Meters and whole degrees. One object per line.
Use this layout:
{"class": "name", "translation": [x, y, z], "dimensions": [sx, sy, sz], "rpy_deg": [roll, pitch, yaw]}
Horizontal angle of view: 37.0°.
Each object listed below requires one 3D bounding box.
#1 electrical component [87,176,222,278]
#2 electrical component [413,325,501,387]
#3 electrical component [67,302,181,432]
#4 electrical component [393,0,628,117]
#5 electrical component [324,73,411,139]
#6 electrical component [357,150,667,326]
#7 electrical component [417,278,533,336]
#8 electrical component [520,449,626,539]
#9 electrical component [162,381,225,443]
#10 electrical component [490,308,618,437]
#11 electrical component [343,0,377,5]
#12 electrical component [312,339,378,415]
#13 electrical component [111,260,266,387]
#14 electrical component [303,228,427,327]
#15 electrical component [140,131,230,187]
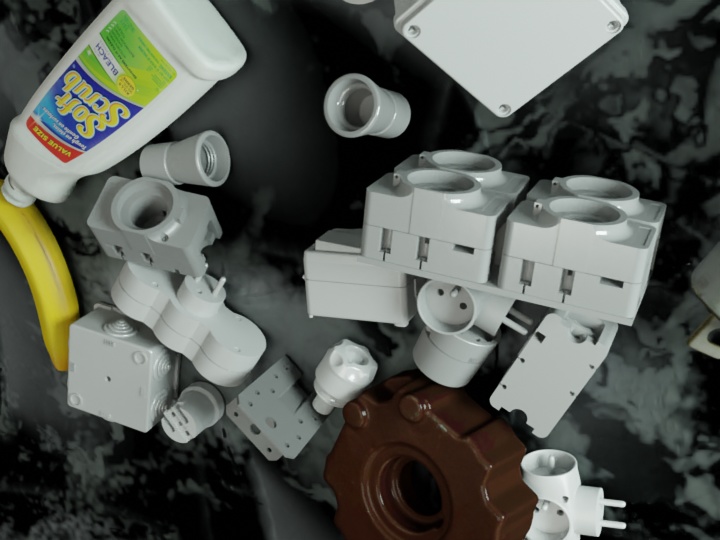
{"class": "electrical component", "translation": [-0.164, -0.037, 0.859], "dimensions": [0.089, 0.050, 0.055], "rpy_deg": [13, 153, 14]}
{"class": "electrical component", "translation": [0.072, 0.055, 0.812], "dimensions": [0.055, 0.055, 0.047], "rpy_deg": [33, 122, 9]}
{"class": "electrical component", "translation": [-0.209, 0.086, 0.945], "dimensions": [0.100, 0.048, 0.099], "rpy_deg": [16, 115, 17]}
{"class": "electrical component", "translation": [0.094, -0.170, 0.689], "dimensions": [0.109, 0.056, 0.109], "rpy_deg": [34, 125, -32]}
{"class": "electrical component", "translation": [0.009, -0.114, 0.767], "dimensions": [0.044, 0.065, 0.044], "rpy_deg": [1, 91, 28]}
{"class": "electrical component", "translation": [0.106, -0.030, 0.735], "dimensions": [0.186, 0.105, 0.060], "rpy_deg": [13, 114, 18]}
{"class": "electrical component", "translation": [0.089, 0.022, 0.778], "dimensions": [0.079, 0.077, 0.043], "rpy_deg": [31, 118, 9]}
{"class": "electrical component", "translation": [0.164, 0.184, 0.827], "dimensions": [0.079, 0.044, 0.077], "rpy_deg": [2, 110, 22]}
{"class": "electrical component", "translation": [-0.146, 0.124, 0.934], "dimensions": [0.040, 0.046, 0.040], "rpy_deg": [8, 112, 20]}
{"class": "electrical component", "translation": [0.142, 0.067, 0.785], "dimensions": [0.050, 0.056, 0.089], "rpy_deg": [34, 118, 8]}
{"class": "electrical component", "translation": [0.034, -0.222, 0.710], "dimensions": [0.138, 0.074, 0.052], "rpy_deg": [-22, 100, 28]}
{"class": "electrical component", "translation": [-0.017, 0.090, 0.869], "dimensions": [0.043, 0.043, 0.062], "rpy_deg": [37, 120, 6]}
{"class": "electrical component", "translation": [-0.135, 0.027, 0.889], "dimensions": [0.138, 0.052, 0.073], "rpy_deg": [37, 119, 7]}
{"class": "electrical component", "translation": [0.000, 0.000, 0.816], "dimensions": [0.096, 0.062, 0.061], "rpy_deg": [5, 111, 21]}
{"class": "electrical component", "translation": [-0.142, -0.086, 0.856], "dimensions": [0.065, 0.044, 0.044], "rpy_deg": [-3, 108, 29]}
